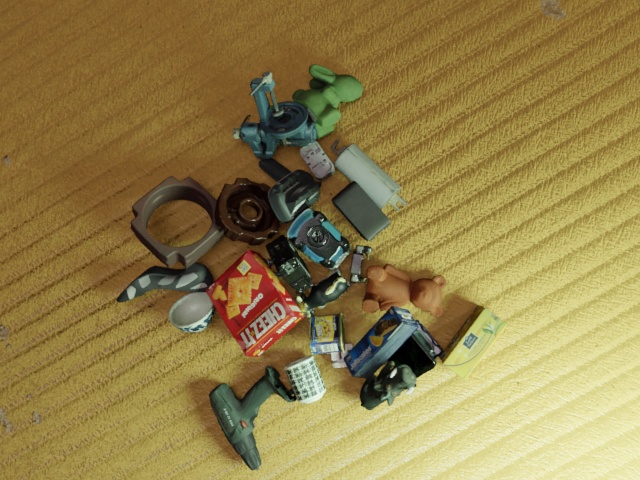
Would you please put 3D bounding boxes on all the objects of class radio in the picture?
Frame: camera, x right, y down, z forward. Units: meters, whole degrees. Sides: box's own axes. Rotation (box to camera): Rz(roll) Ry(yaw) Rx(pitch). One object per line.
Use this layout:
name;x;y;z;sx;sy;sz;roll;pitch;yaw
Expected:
radio;0.096;-0.065;1.287;0.073;0.229;0.131;-41;89;4

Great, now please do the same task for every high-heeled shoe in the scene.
high-heeled shoe;-0.404;0.130;1.413;0.249;0.086;0.145;-36;99;11

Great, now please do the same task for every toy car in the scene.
toy car;-0.003;-0.004;1.355;0.161;0.103;0.109;38;91;-9

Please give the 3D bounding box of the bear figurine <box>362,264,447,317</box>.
bear figurine;0.210;0.130;1.318;0.196;0.132;0.120;12;94;12

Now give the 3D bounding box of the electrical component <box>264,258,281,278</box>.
electrical component;-0.149;0.079;1.408;0.094;0.021;0.063;-7;87;7

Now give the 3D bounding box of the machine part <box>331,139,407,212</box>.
machine part;0.120;-0.161;1.363;0.243;0.079;0.079;43;92;6

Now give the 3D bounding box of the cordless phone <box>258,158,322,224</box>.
cordless phone;-0.102;-0.141;1.362;0.184;0.088;0.146;37;50;14

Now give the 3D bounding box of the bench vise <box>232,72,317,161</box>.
bench vise;-0.124;-0.305;1.311;0.224;0.240;0.129;13;57;20

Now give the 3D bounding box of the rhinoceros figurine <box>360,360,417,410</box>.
rhinoceros figurine;0.161;0.348;1.292;0.073;0.112;0.190;52;134;7

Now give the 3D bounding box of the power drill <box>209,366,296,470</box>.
power drill;-0.160;0.439;1.372;0.207;0.086;0.232;-40;82;11

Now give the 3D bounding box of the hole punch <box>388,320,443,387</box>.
hole punch;0.231;0.275;1.338;0.142;0.092;0.116;49;124;3

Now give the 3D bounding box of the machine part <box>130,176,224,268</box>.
machine part;-0.359;-0.046;1.370;0.201;0.087;0.201;41;66;9

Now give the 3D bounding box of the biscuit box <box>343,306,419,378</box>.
biscuit box;0.144;0.249;1.294;0.202;0.062;0.059;-52;43;23

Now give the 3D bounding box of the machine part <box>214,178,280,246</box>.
machine part;-0.181;-0.070;1.357;0.179;0.056;0.179;12;61;-22

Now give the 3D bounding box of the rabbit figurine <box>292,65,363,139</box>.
rabbit figurine;0.024;-0.367;1.381;0.170;0.121;0.159;-36;77;-15

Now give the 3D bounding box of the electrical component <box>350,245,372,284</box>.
electrical component;0.101;0.063;1.354;0.045;0.078;0.102;10;89;4

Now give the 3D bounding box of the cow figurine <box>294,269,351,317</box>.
cow figurine;-0.003;0.143;1.353;0.167;0.098;0.068;-36;91;3

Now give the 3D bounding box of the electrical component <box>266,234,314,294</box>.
electrical component;-0.078;0.055;1.347;0.058;0.134;0.114;-32;128;1

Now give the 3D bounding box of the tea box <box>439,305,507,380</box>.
tea box;0.371;0.246;1.310;0.068;0.098;0.169;38;94;6
